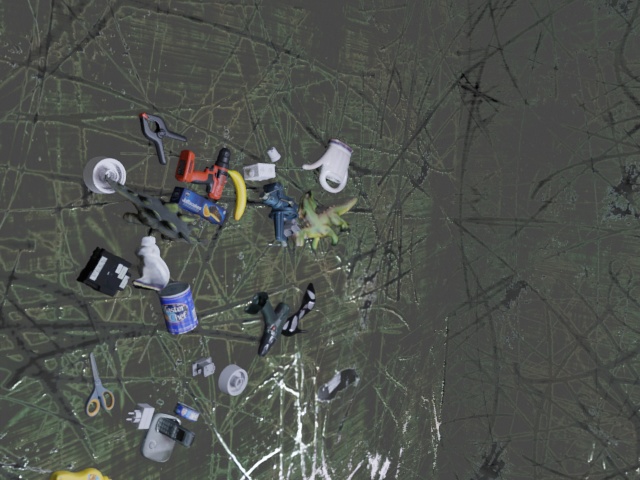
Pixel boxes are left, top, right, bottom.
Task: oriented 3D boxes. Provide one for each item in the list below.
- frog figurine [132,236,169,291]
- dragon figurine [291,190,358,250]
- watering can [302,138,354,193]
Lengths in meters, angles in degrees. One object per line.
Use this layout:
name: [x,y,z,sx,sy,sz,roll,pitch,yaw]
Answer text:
frog figurine: [-0.517,0.073,1.595,0.135,0.123,0.162,84,16,-73]
dragon figurine: [0.007,-0.112,2.219,0.239,0.122,0.418,53,55,-32]
watering can: [0.043,-0.333,2.203,0.344,0.104,0.226,29,76,-58]
